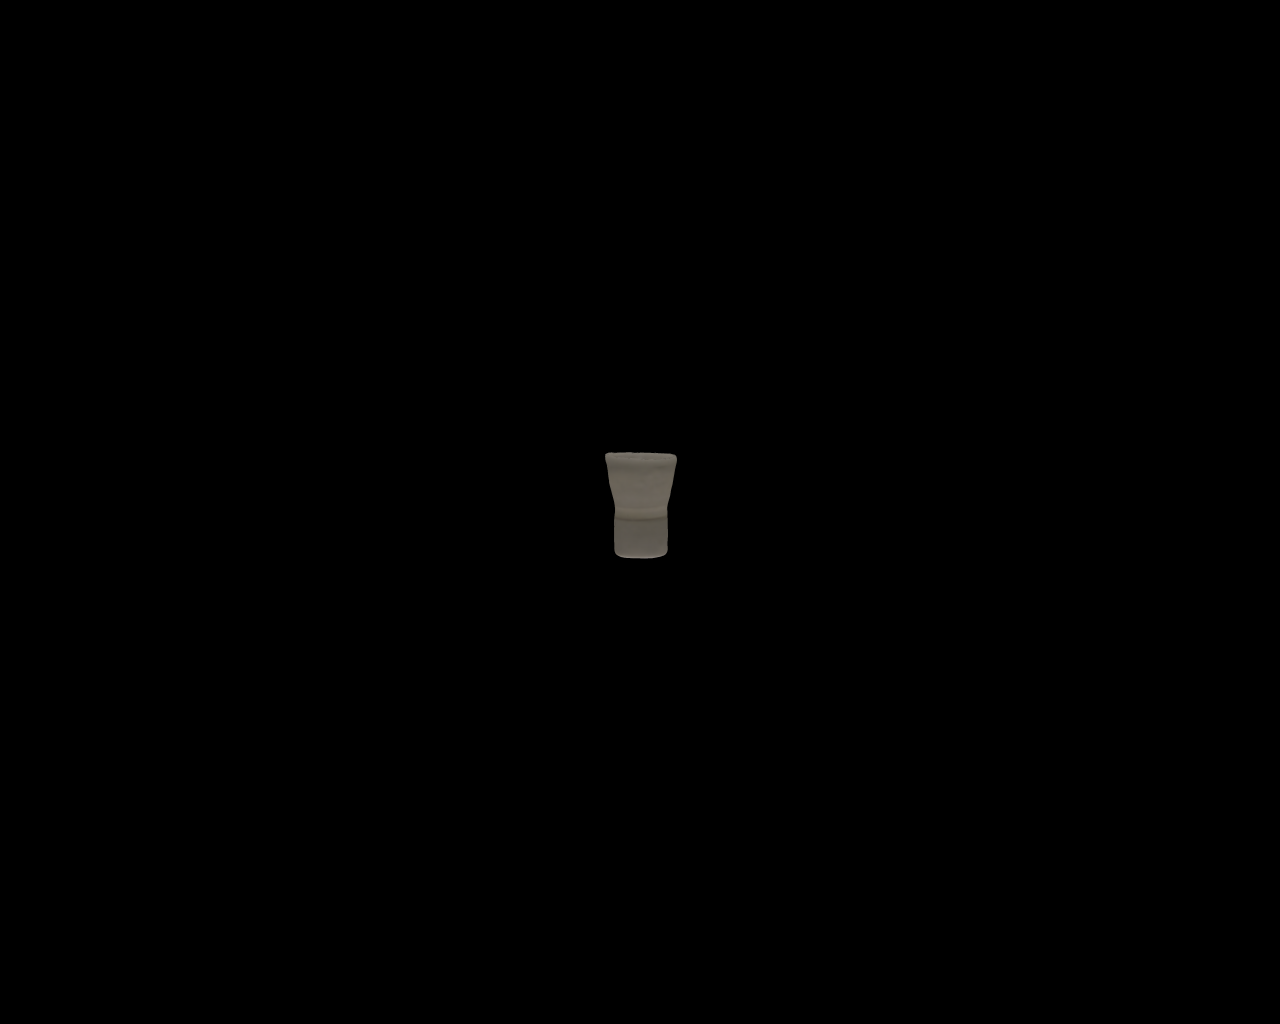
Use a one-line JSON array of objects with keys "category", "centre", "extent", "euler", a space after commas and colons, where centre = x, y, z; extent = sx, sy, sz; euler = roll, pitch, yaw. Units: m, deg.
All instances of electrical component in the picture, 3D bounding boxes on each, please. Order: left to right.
[{"category": "electrical component", "centre": [0.001, -0.003, 0.650], "extent": [0.044, 0.065, 0.044], "euler": [0, 7, 0]}]
